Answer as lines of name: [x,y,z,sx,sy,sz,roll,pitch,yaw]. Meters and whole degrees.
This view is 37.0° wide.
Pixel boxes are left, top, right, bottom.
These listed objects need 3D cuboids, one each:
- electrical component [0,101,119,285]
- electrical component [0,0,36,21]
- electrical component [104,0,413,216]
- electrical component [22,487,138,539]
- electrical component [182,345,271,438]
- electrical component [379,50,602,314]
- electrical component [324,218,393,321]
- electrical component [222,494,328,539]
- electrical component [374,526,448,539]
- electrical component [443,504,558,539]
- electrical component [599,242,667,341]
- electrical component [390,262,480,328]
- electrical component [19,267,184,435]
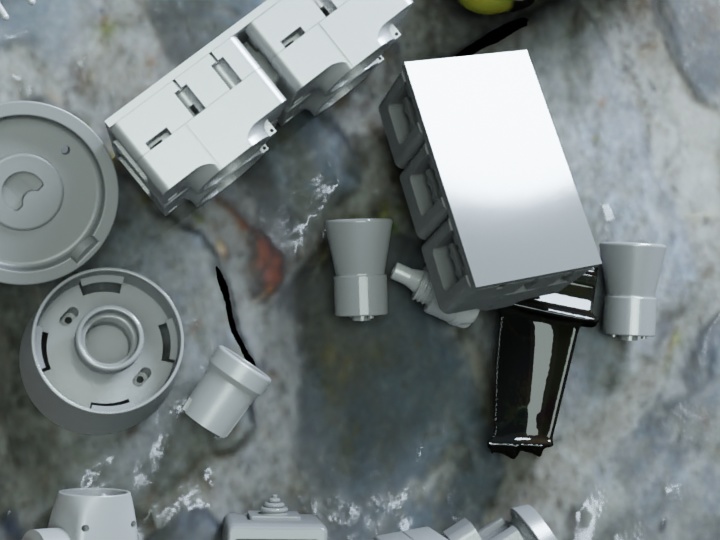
electrical component: [-0.206,-0.050,0.650,0.108,0.060,0.108,-6,104,-23]
electrical component: [-0.231,-0.190,0.666,0.138,0.052,0.073,-34,92,-10]
electrical component: [-0.060,-0.112,0.662,0.186,0.105,0.060,-39,93,-10]
electrical component: [-0.176,0.171,0.640,0.079,0.043,0.077,7,83,-44]
electrical component: [-0.085,0.077,0.676,0.040,0.040,0.046,35,86,-5]
electrical component: [0.078,-0.055,0.684,0.089,0.061,0.150,-10,73,-21]
electrical component: [0.000,0.000,0.696,0.044,0.044,0.065,-2,91,-10]
electrical component: [-0.054,0.188,0.661,0.062,0.061,0.096,3,85,-9]
electrical component: [0.018,0.194,0.670,0.077,0.066,0.047,-8,87,-10]
electrical component: [0.098,0.187,0.689,0.057,0.058,0.078,-31,91,-8]
electrical component: [0.183,0.015,0.726,0.044,0.044,0.065,3,90,-9]
electrical component: [0.050,0.012,0.706,0.061,0.035,0.035,24,82,-5]
electrical component: [-0.159,0.049,0.666,0.099,0.064,0.099,5,74,-17]
